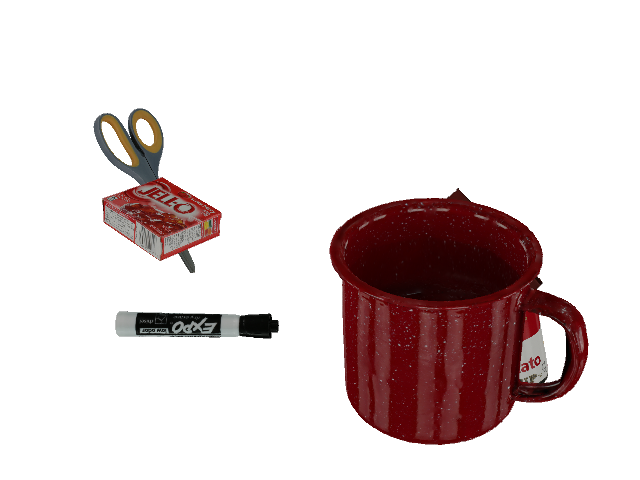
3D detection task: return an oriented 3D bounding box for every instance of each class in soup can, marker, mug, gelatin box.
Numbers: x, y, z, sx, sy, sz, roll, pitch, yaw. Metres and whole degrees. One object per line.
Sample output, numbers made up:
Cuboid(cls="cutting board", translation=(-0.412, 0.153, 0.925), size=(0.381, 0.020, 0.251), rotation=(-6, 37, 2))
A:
Cuboid(cls="soup can", translation=(0.165, 0.080, 0.963), size=(0.068, 0.102, 0.068), rotation=(-12, 18, 4))
Cuboid(cls="marker", translation=(-0.092, 0.063, 0.795), size=(0.121, 0.020, 0.020), rotation=(0, 0, 5))
Cuboid(cls="mug", translation=(0.062, 0.040, 0.482), size=(0.117, 0.081, 0.093), rotation=(12, 33, 22))
Cuboid(cls="gelatin box", translation=(-0.149, -0.023, 0.998), size=(0.089, 0.030, 0.073), rotation=(31, 39, 34))

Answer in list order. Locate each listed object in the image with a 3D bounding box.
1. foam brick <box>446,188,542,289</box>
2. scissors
Cuboid(cls="foam brick", translation=(0.110, 0.014, 0.759), size=(0.078, 0.051, 0.053), rotation=(43, 8, -31))
Cuboid(cls="scissors", translation=(-0.182, -0.067, 1.217), size=(0.016, 0.201, 0.096), rotation=(-21, 21, 42))
